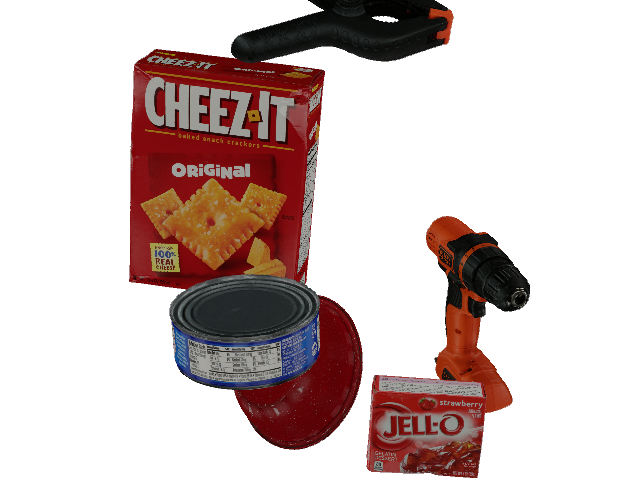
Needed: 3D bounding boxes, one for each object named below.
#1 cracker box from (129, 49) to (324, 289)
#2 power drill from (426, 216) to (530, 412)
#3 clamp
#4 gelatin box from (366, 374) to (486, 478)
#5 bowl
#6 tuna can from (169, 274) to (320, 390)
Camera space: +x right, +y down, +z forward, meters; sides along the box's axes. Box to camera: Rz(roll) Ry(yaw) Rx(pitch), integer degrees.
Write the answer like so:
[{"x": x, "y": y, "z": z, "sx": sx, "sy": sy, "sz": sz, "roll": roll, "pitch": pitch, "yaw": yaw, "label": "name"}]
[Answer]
[{"x": -0.089, "y": -0.057, "z": 0.986, "sx": 0.164, "sy": 0.214, "sz": 0.072, "roll": 8, "pitch": 23, "yaw": 7, "label": "cracker box"}, {"x": 0.167, "y": 0.084, "z": 1.125, "sx": 0.057, "sy": 0.188, "sz": 0.184, "roll": -9, "pitch": 24, "yaw": -14, "label": "power drill"}, {"x": 0.016, "y": -0.186, "z": 0.842, "sx": 0.171, "sy": 0.120, "sz": 0.039, "roll": 2, "pitch": -28, "yaw": -4, "label": "clamp"}, {"x": 0.083, "y": 0.147, "z": 0.840, "sx": 0.089, "sy": 0.073, "sz": 0.030, "roll": 3, "pitch": 21, "yaw": 2, "label": "gelatin box"}, {"x": -0.037, "y": 0.127, "z": 1.079, "sx": 0.162, "sy": 0.162, "sz": 0.055, "roll": 0, "pitch": -15, "yaw": 40, "label": "bowl"}, {"x": -0.042, "y": 0.051, "z": 0.612, "sx": 0.086, "sy": 0.034, "sz": 0.086, "roll": -2, "pitch": 22, "yaw": 1, "label": "tuna can"}]
